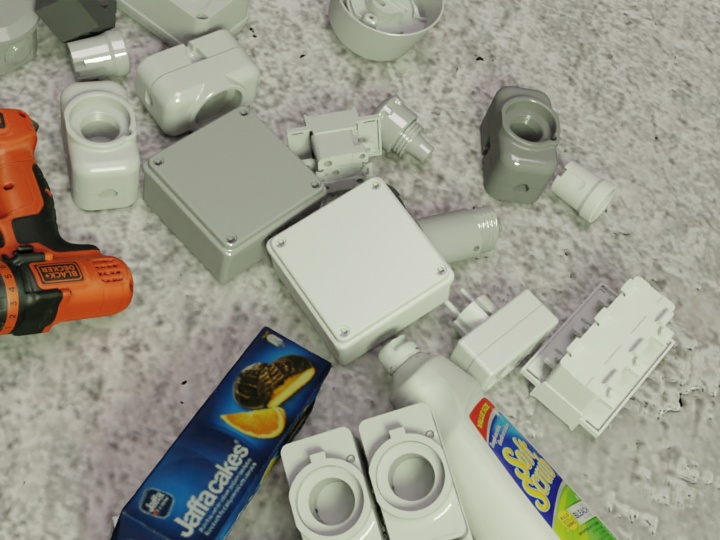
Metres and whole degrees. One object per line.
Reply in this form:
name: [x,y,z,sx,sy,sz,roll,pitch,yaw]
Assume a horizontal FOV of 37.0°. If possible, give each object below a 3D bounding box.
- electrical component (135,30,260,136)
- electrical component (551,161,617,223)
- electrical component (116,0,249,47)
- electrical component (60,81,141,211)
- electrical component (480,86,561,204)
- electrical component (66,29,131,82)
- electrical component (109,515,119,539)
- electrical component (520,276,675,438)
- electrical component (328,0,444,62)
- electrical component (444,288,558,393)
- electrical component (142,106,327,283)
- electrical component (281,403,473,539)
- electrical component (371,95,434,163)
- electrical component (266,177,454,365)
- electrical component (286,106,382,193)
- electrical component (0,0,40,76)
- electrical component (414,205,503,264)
electrical component: [-0.137,-0.158,0.928,0.095,0.053,0.059,-28,69,-27]
electrical component: [0.201,-0.072,0.969,0.046,0.040,0.040,38,57,17]
electrical component: [-0.163,-0.252,0.978,0.113,0.057,0.078,37,57,10]
electrical component: [-0.211,-0.104,0.872,0.054,0.059,0.095,-7,61,-18]
electrical component: [0.144,-0.116,0.970,0.054,0.059,0.095,7,58,-10]
electrical component: [-0.227,-0.184,0.931,0.046,0.040,0.040,-17,64,-17]
electrical component: [-0.141,0.204,0.710,0.064,0.042,0.081,-9,62,-23]
electrical component: [0.199,0.064,0.869,0.079,0.063,0.121,41,58,12]
electrical component: [0.022,-0.248,1.015,0.099,0.064,0.099,9,65,-20]
electrical component: [0.100,0.046,0.865,0.083,0.047,0.075,-34,72,-29]
electrical component: [-0.103,-0.063,0.876,0.109,0.056,0.108,-36,73,-29]
electrical component: [0.023,0.193,0.706,0.105,0.060,0.186,-18,72,3]
electrical component: [0.037,-0.121,0.956,0.062,0.048,0.048,40,58,4]
electrical component: [0.000,0.000,0.850,0.109,0.056,0.108,-32,70,-12]
electrical component: [-0.019,-0.101,0.916,0.081,0.042,0.063,-11,47,-6]
electrical component: [-0.314,-0.210,0.917,0.080,0.051,0.080,6,57,-10]
electrical component: [0.084,-0.029,0.910,0.081,0.043,0.043,-13,63,-21]
